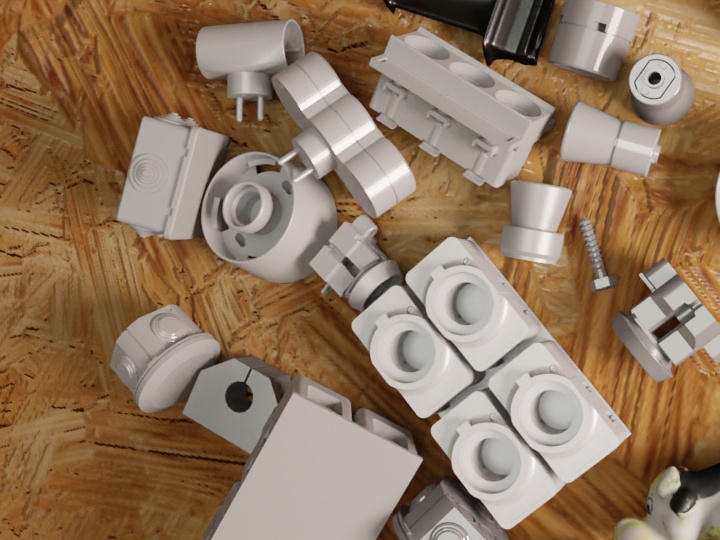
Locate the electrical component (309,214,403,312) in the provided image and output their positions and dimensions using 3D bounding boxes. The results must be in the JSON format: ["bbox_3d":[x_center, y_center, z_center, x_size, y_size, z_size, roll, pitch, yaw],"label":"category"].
[{"bbox_3d":[0.000,0.000,0.825,0.066,0.048,0.055,-49,66,13],"label":"electrical component"}]

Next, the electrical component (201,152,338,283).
[{"bbox_3d":[-0.074,-0.043,0.856,0.099,0.064,0.099,-7,76,29],"label":"electrical component"}]

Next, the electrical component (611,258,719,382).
[{"bbox_3d":[0.211,0.040,0.739,0.057,0.058,0.078,-39,76,12],"label":"electrical component"}]

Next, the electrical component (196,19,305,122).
[{"bbox_3d":[-0.088,-0.158,0.862,0.077,0.043,0.079,0,89,20],"label":"electrical component"}]

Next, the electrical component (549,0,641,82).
[{"bbox_3d":[0.165,-0.163,0.763,0.055,0.055,0.047,20,99,20],"label":"electrical component"}]

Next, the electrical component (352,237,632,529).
[{"bbox_3d":[0.092,0.079,0.780,0.105,0.060,0.186,-42,76,15],"label":"electrical component"}]

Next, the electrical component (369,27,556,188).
[{"bbox_3d":[0.071,-0.118,0.787,0.121,0.079,0.063,35,125,18],"label":"electrical component"}]

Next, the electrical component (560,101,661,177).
[{"bbox_3d":[0.180,-0.090,0.762,0.065,0.044,0.044,18,95,15],"label":"electrical component"}]

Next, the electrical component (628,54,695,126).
[{"bbox_3d":[0.206,-0.126,0.740,0.044,0.065,0.044,-1,89,20],"label":"electrical component"}]

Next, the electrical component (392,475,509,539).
[{"bbox_3d":[0.066,0.192,0.777,0.051,0.080,0.080,-46,75,9],"label":"electrical component"}]

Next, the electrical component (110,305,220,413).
[{"bbox_3d":[-0.157,0.071,0.864,0.051,0.080,0.080,44,103,21],"label":"electrical component"}]

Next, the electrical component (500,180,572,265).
[{"bbox_3d":[0.127,-0.034,0.778,0.045,0.045,0.055,10,93,20],"label":"electrical component"}]

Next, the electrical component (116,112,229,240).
[{"bbox_3d":[-0.149,-0.073,0.854,0.048,0.100,0.099,16,94,7],"label":"electrical component"}]

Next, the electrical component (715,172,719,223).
[{"bbox_3d":[0.286,-0.049,0.705,0.099,0.064,0.099,3,96,31],"label":"electrical component"}]

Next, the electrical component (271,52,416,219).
[{"bbox_3d":[-0.027,-0.094,0.820,0.074,0.052,0.138,-35,76,-9],"label":"electrical component"}]

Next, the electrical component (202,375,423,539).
[{"bbox_3d":[-0.047,0.185,0.808,0.105,0.060,0.186,28,99,-7],"label":"electrical component"}]
